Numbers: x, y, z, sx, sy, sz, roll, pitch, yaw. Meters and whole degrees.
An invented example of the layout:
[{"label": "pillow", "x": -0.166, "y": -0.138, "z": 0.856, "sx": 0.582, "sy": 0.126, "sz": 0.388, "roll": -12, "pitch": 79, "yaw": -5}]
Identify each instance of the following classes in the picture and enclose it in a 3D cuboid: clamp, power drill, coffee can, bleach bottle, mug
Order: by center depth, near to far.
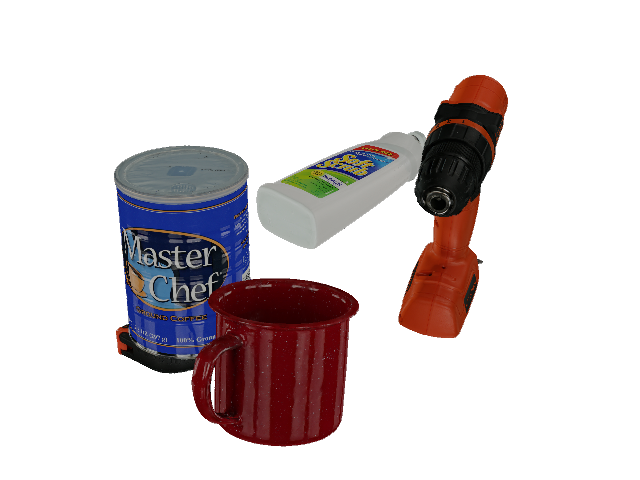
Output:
[{"label": "mug", "x": -0.032, "y": 0.078, "z": 0.658, "sx": 0.093, "sy": 0.081, "sz": 0.117, "roll": 15, "pitch": 19, "yaw": 37}, {"label": "power drill", "x": 0.103, "y": -0.017, "z": 0.843, "sx": 0.057, "sy": 0.188, "sz": 0.184, "roll": 15, "pitch": 36, "yaw": 12}, {"label": "coffee can", "x": -0.106, "y": 0.008, "z": 0.847, "sx": 0.103, "sy": 0.140, "sz": 0.103, "roll": 0, "pitch": 26, "yaw": 0}, {"label": "clamp", "x": -0.110, "y": 0.093, "z": 1.046, "sx": 0.171, "sy": 0.039, "sz": 0.120, "roll": 8, "pitch": 28, "yaw": 4}, {"label": "bleach bottle", "x": 0.041, "y": -0.080, "z": 1.341, "sx": 0.103, "sy": 0.068, "sz": 0.250, "roll": 26, "pitch": 44, "yaw": 34}]
